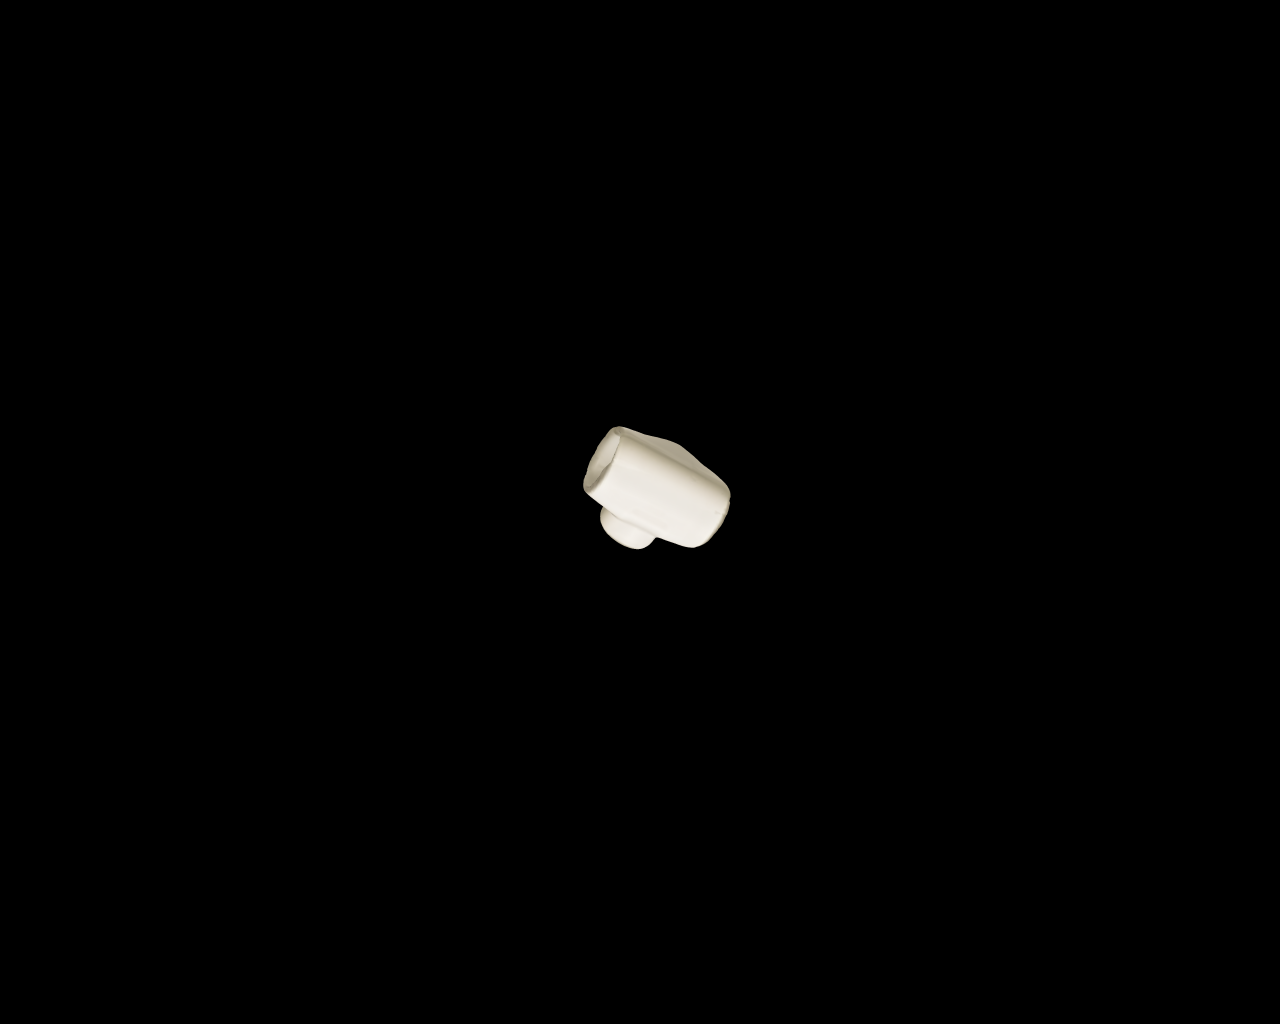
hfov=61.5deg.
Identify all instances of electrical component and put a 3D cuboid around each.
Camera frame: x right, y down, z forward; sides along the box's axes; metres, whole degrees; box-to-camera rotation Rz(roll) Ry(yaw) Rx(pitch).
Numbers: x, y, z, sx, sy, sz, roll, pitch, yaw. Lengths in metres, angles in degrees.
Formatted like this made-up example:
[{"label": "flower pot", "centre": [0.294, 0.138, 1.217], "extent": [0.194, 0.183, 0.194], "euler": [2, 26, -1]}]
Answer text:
[{"label": "electrical component", "centre": [0.001, -0.003, 0.650], "extent": [0.077, 0.079, 0.043], "euler": [27, 33, -19]}]
